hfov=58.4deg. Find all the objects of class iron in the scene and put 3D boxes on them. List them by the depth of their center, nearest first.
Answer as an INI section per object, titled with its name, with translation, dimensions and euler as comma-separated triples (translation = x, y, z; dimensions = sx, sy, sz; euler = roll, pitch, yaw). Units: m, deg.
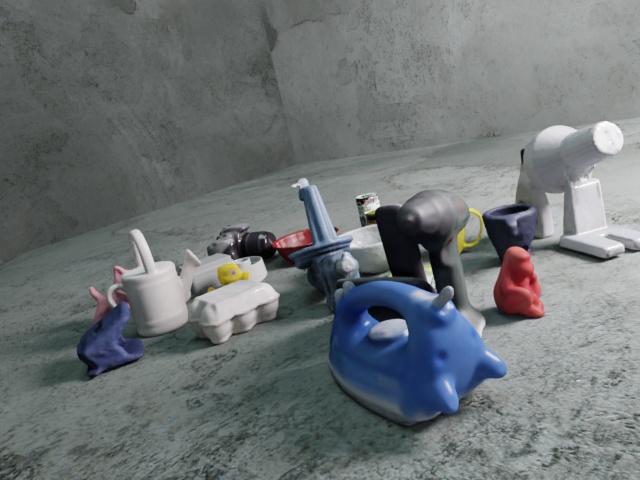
[iron]
translation = 0.075, 0.106, 0.660
dimensions = 0.119, 0.141, 0.257
euler = -22, 16, -34

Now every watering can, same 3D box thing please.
[watering can]
translation = -0.311, 0.070, 1.075
dimensions = 0.100, 0.194, 0.173
euler = 0, 18, 44

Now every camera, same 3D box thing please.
[camera]
translation = -0.186, 0.012, 1.411
dimensions = 0.136, 0.101, 0.143
euler = -7, 14, 25

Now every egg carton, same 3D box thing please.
[egg carton]
translation = -0.149, 0.119, 0.987
dimensions = 0.151, 0.069, 0.107
euler = -22, 16, -35

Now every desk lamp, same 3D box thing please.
[desk lamp]
translation = 0.457, -0.096, 0.987
dimensions = 0.118, 0.214, 0.203
euler = -16, 13, -11

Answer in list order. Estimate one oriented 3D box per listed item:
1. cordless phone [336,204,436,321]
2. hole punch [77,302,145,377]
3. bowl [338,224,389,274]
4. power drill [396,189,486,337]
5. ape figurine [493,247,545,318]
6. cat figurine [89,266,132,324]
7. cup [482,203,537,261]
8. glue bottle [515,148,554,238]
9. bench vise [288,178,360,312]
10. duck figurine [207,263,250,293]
[cordless phone]
translation = 0.089, 0.038, 0.840
dimensions = 0.147, 0.185, 0.094
euler = -5, 15, 31
[hole punch]
translation = -0.355, 0.163, 0.956
dimensions = 0.101, 0.091, 0.108
euler = -18, 14, -20
[bowl]
translation = 0.107, 0.023, 1.135
dimensions = 0.167, 0.075, 0.167
euler = -12, 13, 3
[power drill]
translation = 0.160, 0.031, 0.749
dimensions = 0.075, 0.208, 0.230
euler = -7, 14, 24
[ape figurine]
translation = 0.276, 0.055, 0.794
dimensions = 0.078, 0.092, 0.075
euler = -23, 16, -36
[cat figurine]
translation = -0.412, 0.109, 1.183
dimensions = 0.127, 0.118, 0.067
euler = -13, 13, 2
[cup]
translation = 0.332, -0.005, 0.986
dimensions = 0.091, 0.095, 0.118
euler = -9, 13, 16
[glue bottle]
translation = 0.407, -0.092, 1.109
dimensions = 0.037, 0.173, 0.078
euler = -18, 14, -19
[bench vise]
translation = 0.019, 0.000, 0.994
dimensions = 0.122, 0.220, 0.206
euler = -21, 15, -32
[duck figurine]
translation = -0.175, 0.088, 1.110
dimensions = 0.104, 0.086, 0.078
euler = -9, 14, 18
